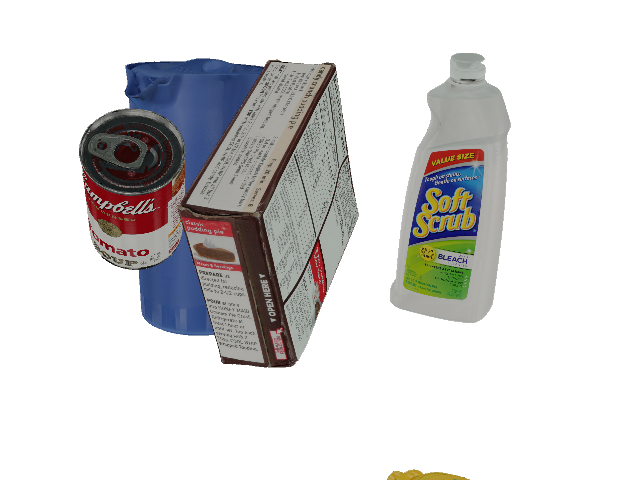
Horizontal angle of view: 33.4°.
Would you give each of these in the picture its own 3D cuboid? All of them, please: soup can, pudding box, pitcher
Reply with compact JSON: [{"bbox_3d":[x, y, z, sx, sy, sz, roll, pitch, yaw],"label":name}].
[{"bbox_3d":[-0.127,-0.033,0.730,0.068,0.068,0.102,0,-31,-8],"label":"soup can"},{"bbox_3d":[-0.018,-0.013,0.473,0.039,0.090,0.113,3,41,17],"label":"pudding box"},{"bbox_3d":[-0.102,-0.044,0.980,0.149,0.243,0.145,0,14,-8],"label":"pitcher"}]

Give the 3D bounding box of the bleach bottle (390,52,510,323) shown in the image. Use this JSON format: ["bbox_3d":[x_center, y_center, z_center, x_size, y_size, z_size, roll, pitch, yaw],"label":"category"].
[{"bbox_3d":[0.120,-0.050,0.989,0.103,0.251,0.068,12,30,22],"label":"bleach bottle"}]

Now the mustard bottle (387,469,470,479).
[{"bbox_3d":[0.120,0.248,0.911,0.096,0.058,0.192,-18,27,-29],"label":"mustard bottle"}]
